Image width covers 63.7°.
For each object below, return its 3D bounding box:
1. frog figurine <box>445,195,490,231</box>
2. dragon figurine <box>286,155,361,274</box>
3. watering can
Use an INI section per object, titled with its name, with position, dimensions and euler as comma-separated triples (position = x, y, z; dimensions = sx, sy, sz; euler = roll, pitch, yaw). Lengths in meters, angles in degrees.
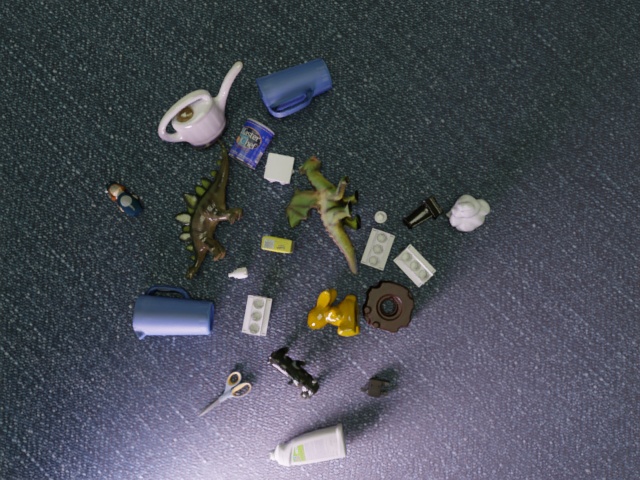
[frog figurine]
position = 0.491, -0.090, 1.683
dimensions = 0.137, 0.159, 0.123
euler = -16, 89, 0
[dragon figurine]
position = 0.005, -0.087, 1.731
dimensions = 0.242, 0.122, 0.412
euler = -4, 84, 17
[watering can]
position = -0.362, -0.422, 1.679
dimensions = 0.348, 0.221, 0.105
euler = -37, 70, -2
